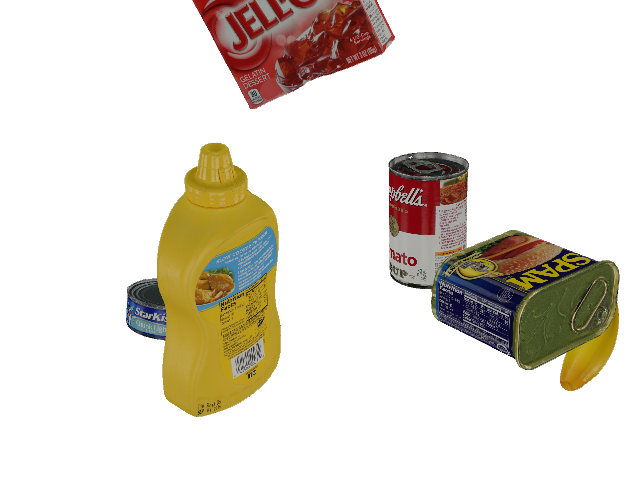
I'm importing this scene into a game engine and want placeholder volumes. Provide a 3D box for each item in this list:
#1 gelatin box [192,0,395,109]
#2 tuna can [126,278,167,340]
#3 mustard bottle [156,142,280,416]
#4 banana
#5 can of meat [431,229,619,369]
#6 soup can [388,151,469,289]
[{"bbox_3d":[-0.016,-0.120,0.573,0.089,0.073,0.030,-19,20,28],"label":"gelatin box"},{"bbox_3d":[-0.138,0.064,0.996,0.086,0.034,0.086,6,15,-2],"label":"tuna can"},{"bbox_3d":[-0.069,0.022,0.730,0.058,0.192,0.096,26,40,33],"label":"mustard bottle"},{"bbox_3d":[0.254,0.075,1.029,0.070,0.037,0.197,-28,23,18],"label":"banana"},{"bbox_3d":[0.139,0.036,0.733,0.101,0.057,0.084,-19,29,-34],"label":"can of meat"},{"bbox_3d":[0.092,-0.018,0.915,0.068,0.102,0.068,-1,22,0],"label":"soup can"}]
